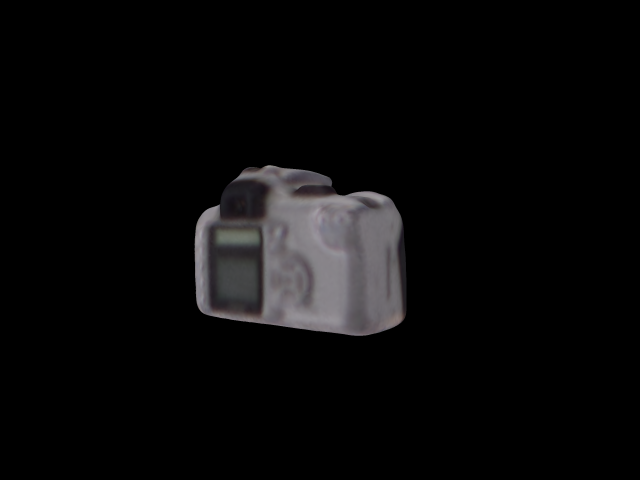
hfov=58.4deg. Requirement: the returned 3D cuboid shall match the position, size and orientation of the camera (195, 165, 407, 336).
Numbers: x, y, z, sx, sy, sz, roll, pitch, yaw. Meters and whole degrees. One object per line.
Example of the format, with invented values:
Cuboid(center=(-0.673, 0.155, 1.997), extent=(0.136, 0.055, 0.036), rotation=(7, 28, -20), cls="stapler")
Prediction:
Cuboid(center=(0.004, 0.001, 0.400), extent=(0.142, 0.101, 0.137), rotation=(2, 3, 36), cls="camera")
